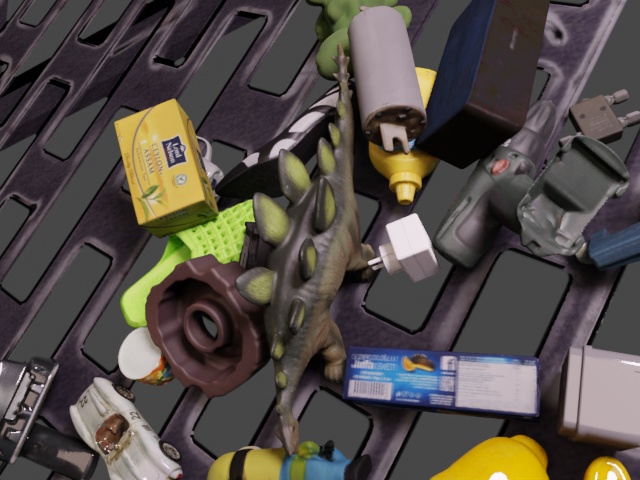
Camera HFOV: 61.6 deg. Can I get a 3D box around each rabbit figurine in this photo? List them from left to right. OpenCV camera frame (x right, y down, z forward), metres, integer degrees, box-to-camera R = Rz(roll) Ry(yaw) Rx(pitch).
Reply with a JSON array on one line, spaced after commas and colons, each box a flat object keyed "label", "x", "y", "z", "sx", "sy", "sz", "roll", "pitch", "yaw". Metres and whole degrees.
[{"label": "rabbit figurine", "x": 0.051, "y": -0.299, "z": 0.790, "sx": 0.159, "sy": 0.121, "sz": 0.170, "roll": 7, "pitch": 66, "yaw": 8}, {"label": "rabbit figurine", "x": 0.200, "y": 0.260, "z": 0.461, "sx": 0.162, "sy": 0.121, "sz": 0.173, "roll": -21, "pitch": 29, "yaw": -18}]

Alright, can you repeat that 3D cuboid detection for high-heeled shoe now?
[{"label": "high-heeled shoe", "x": -0.045, "y": -0.150, "z": 0.783, "sx": 0.249, "sy": 0.086, "sz": 0.145, "roll": -14, "pitch": 56, "yaw": 14}]

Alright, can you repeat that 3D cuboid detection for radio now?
[{"label": "radio", "x": 0.197, "y": -0.207, "z": 0.654, "sx": 0.073, "sy": 0.131, "sz": 0.229, "roll": 25, "pitch": 66, "yaw": -10}]

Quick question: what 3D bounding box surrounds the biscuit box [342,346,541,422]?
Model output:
[{"label": "biscuit box", "x": 0.128, "y": 0.153, "z": 0.577, "sx": 0.203, "sy": 0.062, "sz": 0.059, "roll": -1, "pitch": 68, "yaw": 23}]

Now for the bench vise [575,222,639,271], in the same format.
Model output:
[{"label": "bench vise", "x": 0.354, "y": -0.022, "z": 0.502, "sx": 0.241, "sy": 0.224, "sz": 0.128, "roll": -30, "pitch": 98, "yaw": 38}]

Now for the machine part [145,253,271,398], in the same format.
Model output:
[{"label": "machine part", "x": -0.135, "y": 0.105, "z": 0.670, "sx": 0.180, "sy": 0.056, "sz": 0.179, "roll": 8, "pitch": 107, "yaw": 29}]

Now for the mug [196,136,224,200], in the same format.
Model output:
[{"label": "mug", "x": -0.199, "y": -0.107, "z": 0.832, "sx": 0.107, "sy": 0.080, "sz": 0.109, "roll": 19, "pitch": 71, "yaw": 19}]

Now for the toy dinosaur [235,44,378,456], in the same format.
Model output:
[{"label": "toy dinosaur", "x": -0.001, "y": -0.002, "z": 0.623, "sx": 0.105, "sy": 0.198, "sz": 0.471, "roll": 1, "pitch": 65, "yaw": 19}]

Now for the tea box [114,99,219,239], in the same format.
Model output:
[{"label": "tea box", "x": -0.215, "y": -0.100, "z": 0.754, "sx": 0.098, "sy": 0.068, "sz": 0.170, "roll": -23, "pitch": 69, "yaw": 2}]

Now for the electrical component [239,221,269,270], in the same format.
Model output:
[{"label": "electrical component", "x": -0.079, "y": 0.039, "z": 0.700, "sx": 0.075, "sy": 0.048, "sz": 0.119, "roll": -140, "pitch": 60, "yaw": -69}]

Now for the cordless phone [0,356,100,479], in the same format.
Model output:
[{"label": "cordless phone", "x": -0.379, "y": 0.249, "z": 0.757, "sx": 0.184, "sy": 0.088, "sz": 0.146, "roll": 14, "pitch": 71, "yaw": 16}]

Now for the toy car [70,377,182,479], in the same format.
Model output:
[{"label": "toy car", "x": -0.253, "y": 0.261, "z": 0.696, "sx": 0.202, "sy": 0.056, "sz": 0.073, "roll": 36, "pitch": 84, "yaw": 32}]

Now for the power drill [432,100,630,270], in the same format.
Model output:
[{"label": "power drill", "x": 0.219, "y": -0.065, "z": 0.570, "sx": 0.232, "sy": 0.086, "sz": 0.207, "roll": -53, "pitch": 16, "yaw": 2}]

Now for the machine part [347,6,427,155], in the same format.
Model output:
[{"label": "machine part", "x": 0.081, "y": -0.203, "z": 0.664, "sx": 0.079, "sy": 0.079, "sz": 0.243, "roll": -15, "pitch": 59, "yaw": 17}]

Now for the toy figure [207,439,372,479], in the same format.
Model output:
[{"label": "toy figure", "x": -0.037, "y": 0.261, "z": 0.584, "sx": 0.180, "sy": 0.089, "sz": 0.082, "roll": -8, "pitch": 58, "yaw": 23}]

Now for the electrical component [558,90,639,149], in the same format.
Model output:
[{"label": "electrical component", "x": 0.330, "y": -0.143, "z": 0.646, "sx": 0.094, "sy": 0.021, "sz": 0.063, "roll": -21, "pitch": 60, "yaw": 14}]
